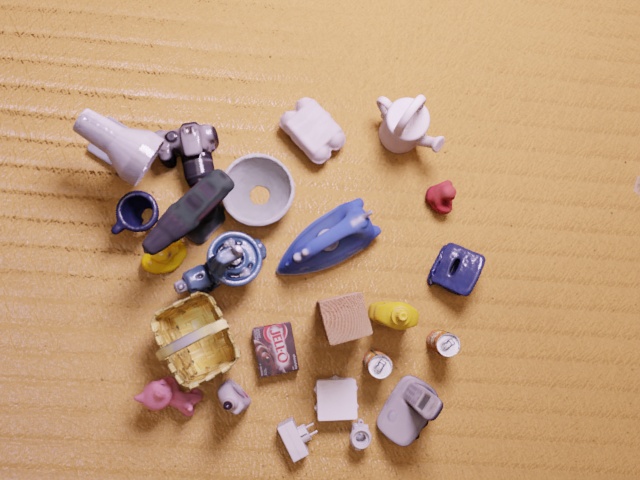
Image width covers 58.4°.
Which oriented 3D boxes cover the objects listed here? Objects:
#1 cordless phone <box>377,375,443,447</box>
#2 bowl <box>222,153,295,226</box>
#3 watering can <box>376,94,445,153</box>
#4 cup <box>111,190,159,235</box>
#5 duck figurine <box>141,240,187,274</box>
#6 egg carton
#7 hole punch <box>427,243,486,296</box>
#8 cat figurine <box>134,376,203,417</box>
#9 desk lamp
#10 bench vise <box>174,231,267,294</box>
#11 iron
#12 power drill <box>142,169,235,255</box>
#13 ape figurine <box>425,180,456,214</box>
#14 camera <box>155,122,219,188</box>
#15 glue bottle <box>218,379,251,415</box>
[{"bbox_3d":[0.199,0.376,1.229,0.094,0.185,0.148,31,84,1],"label":"cordless phone"},{"bbox_3d":[-0.142,-0.110,1.312,0.167,0.074,0.167,0,85,-3],"label":"bowl"},{"bbox_3d":[0.202,-0.264,1.283,0.173,0.194,0.101,18,84,-1],"label":"watering can"},{"bbox_3d":[-0.408,-0.050,1.284,0.118,0.095,0.091,-42,88,-5],"label":"cup"},{"bbox_3d":[-0.355,0.034,1.283,0.104,0.086,0.077,-27,86,-5],"label":"duck figurine"},{"bbox_3d":[-0.016,-0.256,1.335,0.107,0.069,0.150,-43,88,-6],"label":"egg carton"},{"bbox_3d":[0.310,0.069,1.310,0.101,0.091,0.109,26,84,0],"label":"hole punch"},{"bbox_3d":[-0.329,0.343,1.240,0.128,0.117,0.067,24,84,0],"label":"cat figurine"},{"bbox_3d":[-0.430,-0.201,1.237,0.203,0.213,0.118,31,84,1],"label":"desk lamp"},{"bbox_3d":[-0.209,0.065,1.220,0.121,0.219,0.207,44,84,2],"label":"bench vise"},{"bbox_3d":[0.012,0.005,1.276,0.258,0.141,0.118,-32,87,-5],"label":"iron"},{"bbox_3d":[-0.272,-0.049,1.233,0.075,0.208,0.230,41,84,2],"label":"power drill"},{"bbox_3d":[0.287,-0.104,1.324,0.076,0.092,0.078,26,84,0],"label":"ape figurine"},{"bbox_3d":[-0.297,-0.189,1.299,0.143,0.100,0.137,-11,85,-4],"label":"camera"},{"bbox_3d":[-0.187,0.341,1.219,0.078,0.173,0.037,41,84,2],"label":"glue bottle"}]
